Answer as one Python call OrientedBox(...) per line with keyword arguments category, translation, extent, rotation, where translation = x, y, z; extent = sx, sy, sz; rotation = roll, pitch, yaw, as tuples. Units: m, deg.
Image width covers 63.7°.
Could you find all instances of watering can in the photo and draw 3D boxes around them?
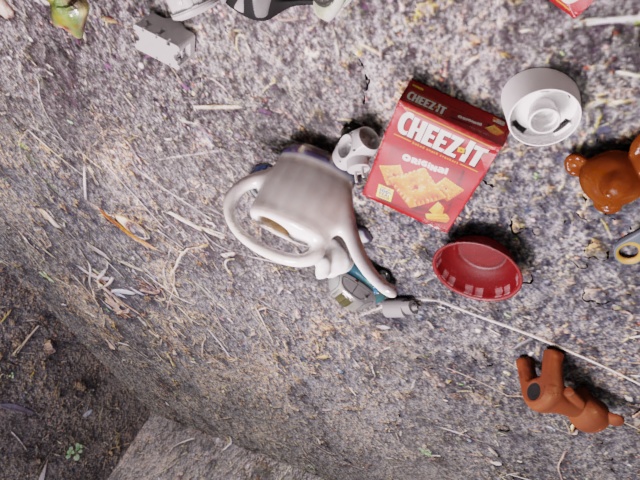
OrientedBox(category="watering can", translation=(0.003, -0.046, 0.913), extent=(0.349, 0.227, 0.102), rotation=(22, 161, 10))

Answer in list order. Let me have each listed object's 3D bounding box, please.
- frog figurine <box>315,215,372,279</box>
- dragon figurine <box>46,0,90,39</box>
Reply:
OrientedBox(category="frog figurine", translation=(0.020, 0.021, 1.025), extent=(0.123, 0.163, 0.134), rotation=(8, 138, 30))
OrientedBox(category="dragon figurine", translation=(-0.460, -0.521, 0.795), extent=(0.243, 0.125, 0.402), rotation=(-1, 118, 7))
